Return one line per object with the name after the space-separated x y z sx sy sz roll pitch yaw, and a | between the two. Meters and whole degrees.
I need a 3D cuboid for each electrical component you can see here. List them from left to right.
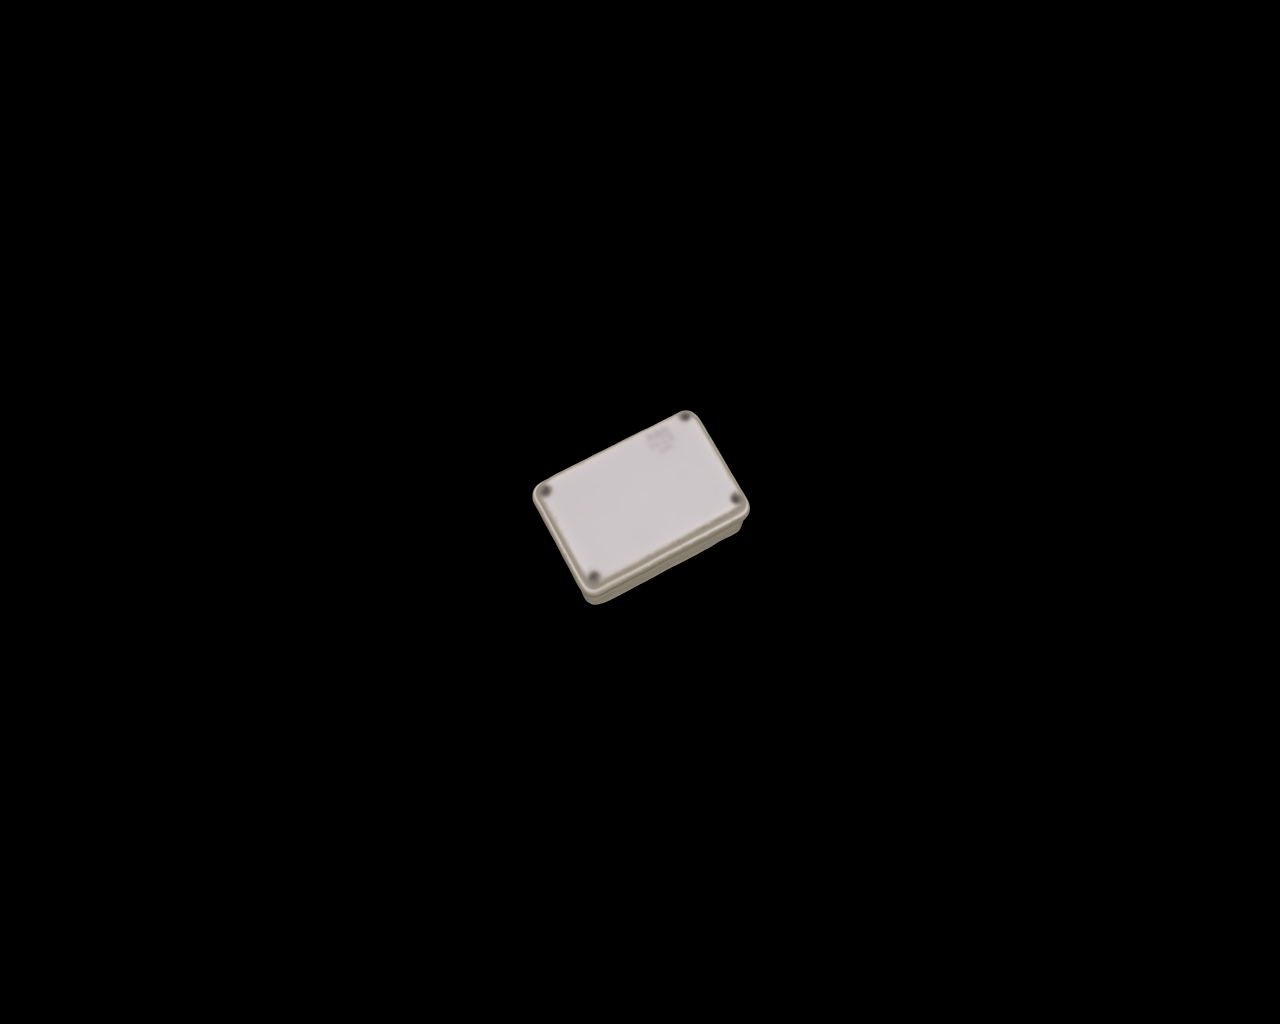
0.001 -0.003 0.650 0.113 0.078 0.057 -27 -14 -7 | electrical component
